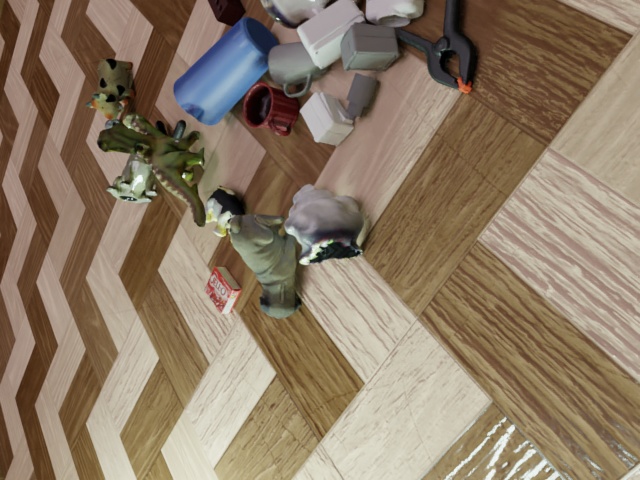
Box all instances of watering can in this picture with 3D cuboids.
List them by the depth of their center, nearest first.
[{"bbox_3d":[-0.042,-0.564,0.991,0.222,0.105,0.348,-24,88,39],"label":"watering can"}]

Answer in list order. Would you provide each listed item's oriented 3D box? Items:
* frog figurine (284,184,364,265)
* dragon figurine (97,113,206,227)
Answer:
[{"bbox_3d":[0.003,-0.047,0.929,0.137,0.120,0.163,-19,62,7],"label":"frog figurine"},{"bbox_3d":[-0.390,-0.184,1.190,0.120,0.242,0.419,-61,32,27],"label":"dragon figurine"}]
